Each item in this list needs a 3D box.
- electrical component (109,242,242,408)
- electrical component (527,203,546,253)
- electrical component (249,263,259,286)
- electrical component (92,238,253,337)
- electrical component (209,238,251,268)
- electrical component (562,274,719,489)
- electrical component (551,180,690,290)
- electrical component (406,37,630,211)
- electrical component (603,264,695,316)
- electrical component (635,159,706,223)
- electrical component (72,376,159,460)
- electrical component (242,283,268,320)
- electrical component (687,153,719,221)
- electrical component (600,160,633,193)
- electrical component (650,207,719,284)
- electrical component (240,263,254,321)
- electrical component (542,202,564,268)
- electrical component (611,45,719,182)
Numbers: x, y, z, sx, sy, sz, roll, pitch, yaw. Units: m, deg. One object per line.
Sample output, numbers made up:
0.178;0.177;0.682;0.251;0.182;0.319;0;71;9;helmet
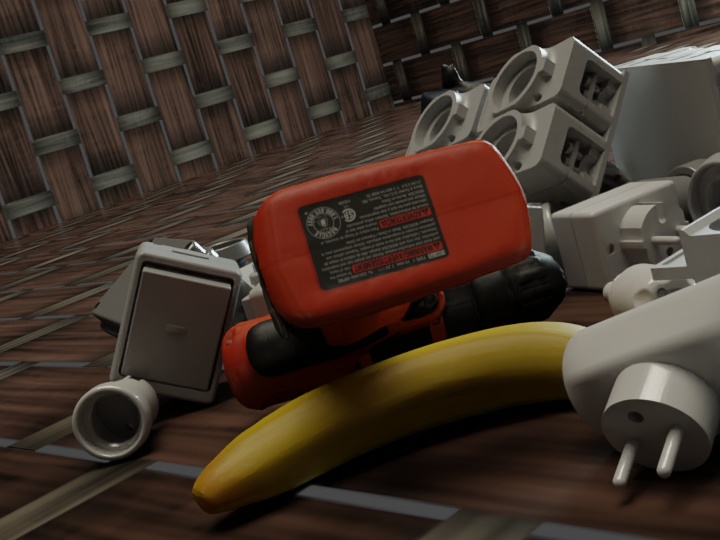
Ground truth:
-0.110;0.037;0.632;0.062;0.096;0.061;12;5;-11;electrical component
0.058;-0.004;0.641;0.062;0.061;0.096;0;-6;-33;electrical component
0.000;0.000;0.737;0.109;0.056;0.109;-10;12;33;electrical component
-0.128;0.023;0.728;0.078;0.057;0.113;-52;22;-14;electrical component
-0.104;0.006;0.866;0.048;0.055;0.066;-20;11;-16;electrical component
0.108;0.043;0.372;0.077;0.044;0.079;-30;21;49;electrical component
0.163;-0.020;0.618;0.066;0.047;0.077;-21;12;-25;electrical component
0.097;-0.085;0.782;0.186;0.060;0.105;-20;46;56;electrical component
0.137;0.014;0.520;0.035;0.035;0.061;-19;8;-12;electrical component
0.204;-0.043;0.681;0.055;0.045;0.045;-20;11;-21;electrical component
-0.130;0.078;0.583;0.040;0.040;0.046;-16;5;2;electrical component
-0.025;0.025;0.632;0.061;0.061;0.096;-14;11;13;electrical component
0.228;-0.044;0.620;0.057;0.058;0.078;-19;10;-27;electrical component
0.166;-0.051;0.759;0.055;0.055;0.047;-16;14;1;electrical component
0.194;-0.007;0.460;0.121;0.063;0.079;-25;13;-39;electrical component
-0.068;0.012;0.816;0.043;0.043;0.081;-8;14;39;electrical component
0.100;-0.014;0.704;0.065;0.044;0.044;-18;9;17;electrical component
0.241;-0.103;0.767;0.060;0.105;0.186;-18;11;-6;electrical component
